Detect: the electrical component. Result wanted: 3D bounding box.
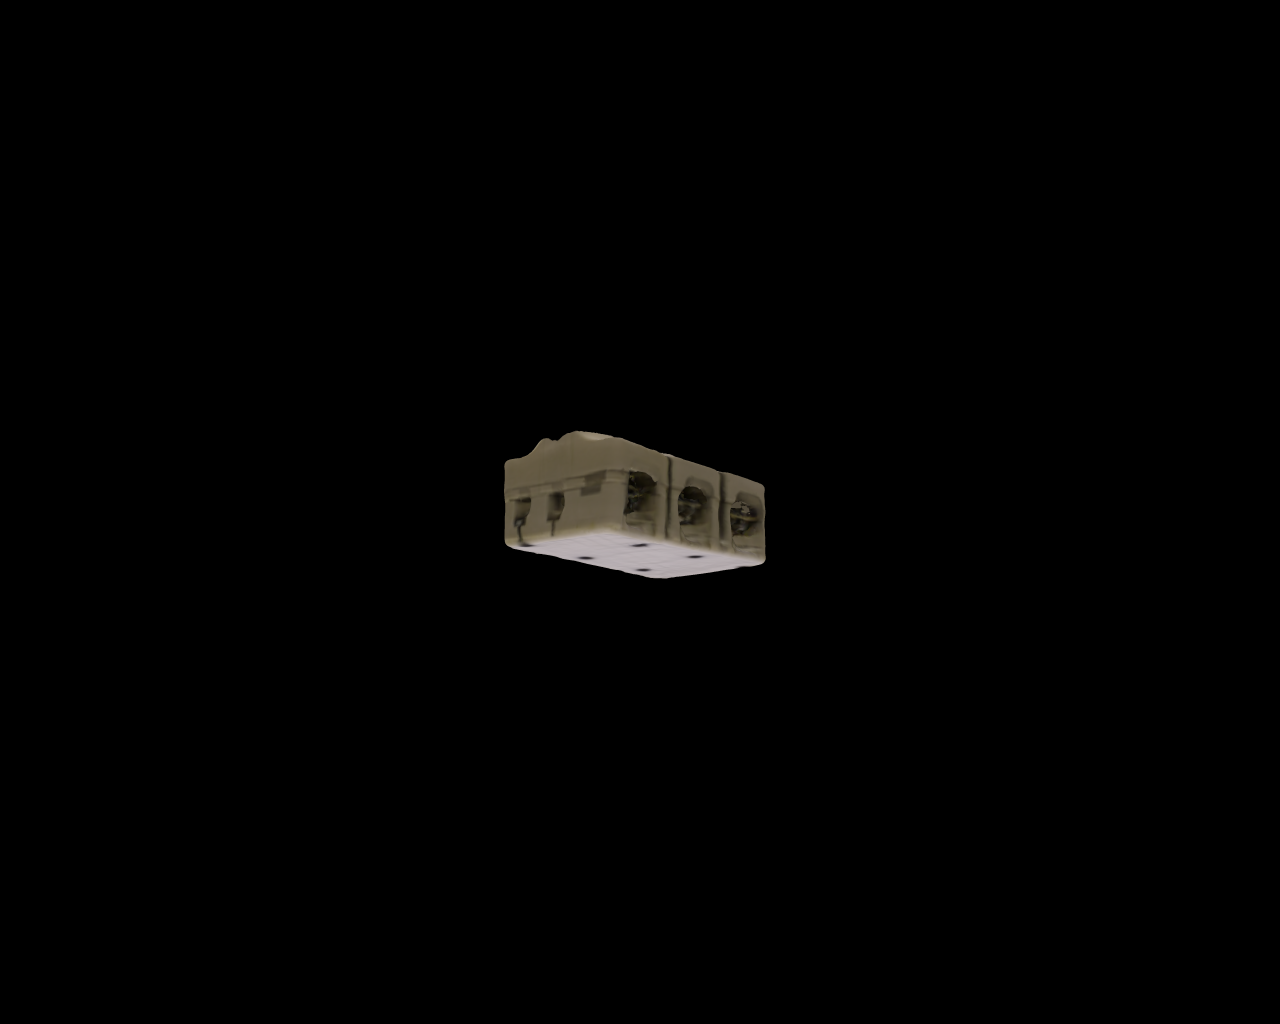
[{"bbox_3d":[0.001,-0.003,0.650,0.089,0.062,0.150,-11,-17,38],"label":"electrical component"}]
